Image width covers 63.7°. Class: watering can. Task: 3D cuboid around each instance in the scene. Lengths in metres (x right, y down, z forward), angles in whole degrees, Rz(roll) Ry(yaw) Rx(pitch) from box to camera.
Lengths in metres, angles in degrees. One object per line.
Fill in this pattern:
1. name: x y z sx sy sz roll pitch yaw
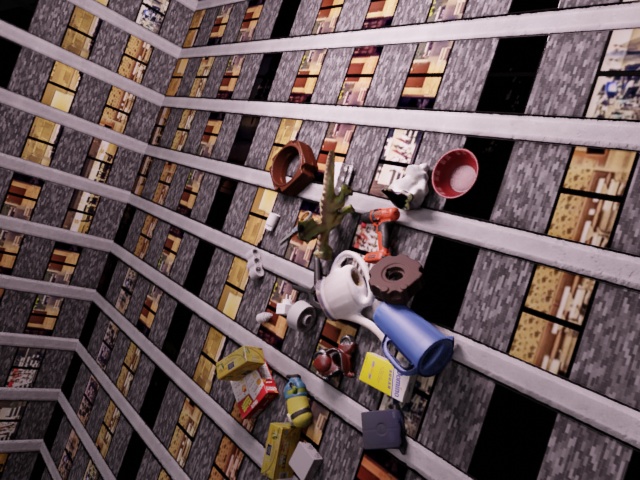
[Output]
1. watering can: 0.103 0.212 1.729 0.221 0.104 0.353 -32 63 34

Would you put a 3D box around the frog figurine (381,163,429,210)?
1. frog figurine: 0.300 -0.178 1.695 0.162 0.121 0.137 -47 25 -28

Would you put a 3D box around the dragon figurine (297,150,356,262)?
1. dragon figurine: 0.005 -0.091 1.802 0.123 0.401 0.247 17 49 33
